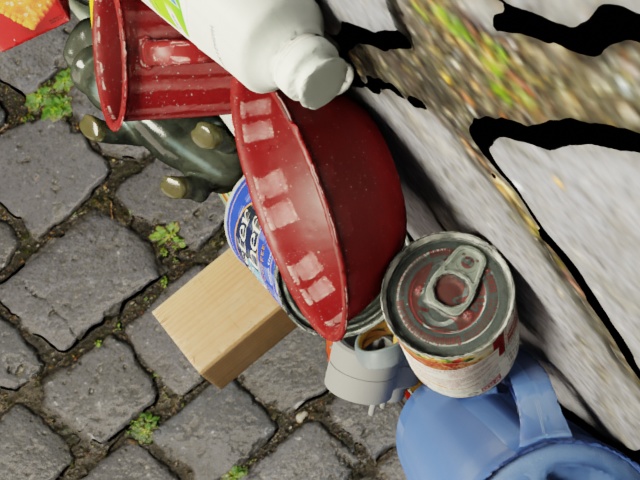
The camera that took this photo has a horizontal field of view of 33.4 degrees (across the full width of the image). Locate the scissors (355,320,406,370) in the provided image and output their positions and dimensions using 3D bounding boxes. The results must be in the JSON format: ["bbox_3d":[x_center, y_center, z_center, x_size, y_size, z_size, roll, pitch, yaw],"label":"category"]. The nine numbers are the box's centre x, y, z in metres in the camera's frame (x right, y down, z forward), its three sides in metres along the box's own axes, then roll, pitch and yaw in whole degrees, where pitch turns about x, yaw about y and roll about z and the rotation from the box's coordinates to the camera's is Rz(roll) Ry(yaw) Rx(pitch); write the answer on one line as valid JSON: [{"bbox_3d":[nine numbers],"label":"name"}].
[{"bbox_3d":[0.081,0.051,0.805,0.201,0.096,0.016,-46,-55,-65],"label":"scissors"}]

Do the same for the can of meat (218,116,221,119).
[{"bbox_3d":[-0.109,-0.137,1.017,0.102,0.057,0.084,49,173,12],"label":"can of meat"}]

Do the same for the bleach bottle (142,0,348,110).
[{"bbox_3d":[-0.073,-0.146,0.545,0.251,0.068,0.102,46,174,27],"label":"bleach bottle"}]

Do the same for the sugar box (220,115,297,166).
[{"bbox_3d":[-0.028,-0.080,0.738,0.093,0.048,0.176,55,171,-25],"label":"sugar box"}]

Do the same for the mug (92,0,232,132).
[{"bbox_3d":[-0.085,-0.113,0.635,0.117,0.081,0.093,-161,67,-67],"label":"mug"}]

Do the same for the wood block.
[{"bbox_3d":[-0.063,0.054,1.138,0.091,0.206,0.090,49,176,21],"label":"wood block"}]

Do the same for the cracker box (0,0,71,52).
[{"bbox_3d":[-0.278,-0.280,0.842,0.164,0.072,0.213,-115,1,-53],"label":"cracker box"}]

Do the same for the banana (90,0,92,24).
[{"bbox_3d":[-0.135,-0.169,0.725,0.198,0.037,0.069,123,133,-68],"label":"banana"}]

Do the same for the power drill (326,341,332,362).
[{"bbox_3d":[-0.003,0.020,0.968,0.184,0.057,0.188,97,148,-82],"label":"power drill"}]

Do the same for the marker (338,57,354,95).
[{"bbox_3d":[-0.021,-0.112,0.570,0.121,0.020,0.020,47,174,44],"label":"marker"}]

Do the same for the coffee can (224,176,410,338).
[{"bbox_3d":[-0.005,0.001,0.801,0.102,0.103,0.140,53,175,-25],"label":"coffee can"}]

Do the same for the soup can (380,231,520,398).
[{"bbox_3d":[0.074,0.044,0.584,0.068,0.068,0.102,49,176,23],"label":"soup can"}]

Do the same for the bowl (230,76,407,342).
[{"bbox_3d":[0.004,-0.028,0.593,0.162,0.055,0.162,161,90,-76],"label":"bowl"}]

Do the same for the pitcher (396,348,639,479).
[{"bbox_3d":[0.124,0.155,0.721,0.145,0.149,0.243,34,-178,-10],"label":"pitcher"}]

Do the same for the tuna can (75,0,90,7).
[{"bbox_3d":[-0.155,-0.198,0.863,0.086,0.034,0.086,18,-176,-1],"label":"tuna can"}]
